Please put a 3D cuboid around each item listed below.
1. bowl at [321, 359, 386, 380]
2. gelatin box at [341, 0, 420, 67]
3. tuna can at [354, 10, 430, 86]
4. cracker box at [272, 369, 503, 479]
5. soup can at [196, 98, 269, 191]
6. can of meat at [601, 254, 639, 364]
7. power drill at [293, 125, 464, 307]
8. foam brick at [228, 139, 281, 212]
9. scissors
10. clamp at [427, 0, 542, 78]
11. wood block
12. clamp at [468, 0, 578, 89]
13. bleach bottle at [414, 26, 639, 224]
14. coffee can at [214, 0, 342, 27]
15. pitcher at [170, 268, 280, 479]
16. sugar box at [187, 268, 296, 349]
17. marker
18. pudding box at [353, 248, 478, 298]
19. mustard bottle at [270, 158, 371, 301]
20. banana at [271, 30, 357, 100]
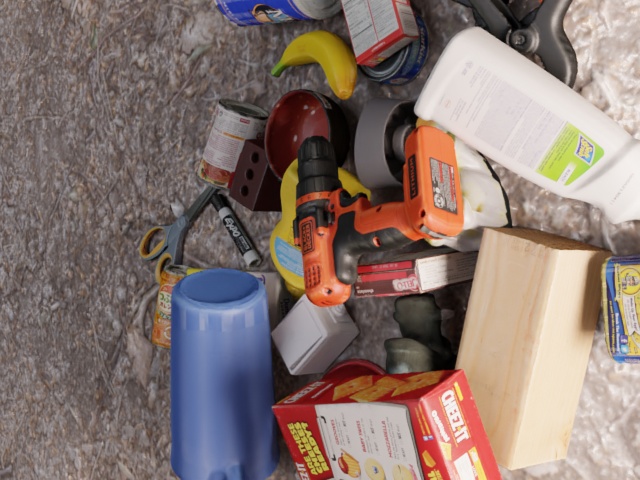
[{"bbox_3d":[0.027,0.217,1.201,0.162,0.055,0.162,0,90,46],"label":"bowl"},{"bbox_3d":[0.063,-0.241,1.139,0.073,0.030,0.089,-27,70,44],"label":"gelatin box"},{"bbox_3d":[0.078,-0.214,1.170,0.086,0.033,0.086,-1,88,46],"label":"tuna can"},{"bbox_3d":[0.069,0.214,1.019,0.214,0.071,0.164,-13,100,50],"label":"cracker box"},{"bbox_3d":[-0.109,-0.119,1.338,0.069,0.068,0.102,35,113,41],"label":"soup can"},{"bbox_3d":[0.295,0.059,0.925,0.084,0.057,0.102,-6,85,48],"label":"can of meat"},{"bbox_3d":[0.049,-0.043,1.040,0.188,0.057,0.184,-25,63,43],"label":"power drill"},{"bbox_3d":[-0.068,-0.079,1.306,0.053,0.051,0.078,34,113,41],"label":"foam brick"},{"bbox_3d":[-0.184,-0.004,1.451,0.202,0.016,0.096,-28,71,42],"label":"scissors"},{"bbox_3d":[0.165,-0.234,1.074,0.172,0.039,0.120,-16,94,39],"label":"clamp"},{"bbox_3d":[0.193,0.098,1.005,0.090,0.090,0.206,20,104,45],"label":"wood block"},{"bbox_3d":[0.203,-0.198,1.006,0.165,0.036,0.210,-6,102,36],"label":"clamp"},{"bbox_3d":[0.211,-0.088,0.976,0.251,0.067,0.103,39,128,17],"label":"bleach bottle"},{"bbox_3d":[-0.047,-0.306,1.252,0.141,0.102,0.103,6,94,46],"label":"coffee can"},{"bbox_3d":[-0.117,0.156,1.256,0.149,0.144,0.243,15,119,29],"label":"pitcher"},{"bbox_3d":[-0.100,0.083,1.341,0.177,0.048,0.093,0,89,47],"label":"sugar box"},{"bbox_3d":[-0.110,-0.014,1.372,0.020,0.020,0.121,-53,55,31],"label":"marker"},{"bbox_3d":[0.101,0.033,1.084,0.090,0.113,0.039,-6,94,46],"label":"pudding box"},{"bbox_3d":[-0.008,0.001,1.213,0.096,0.058,0.192,23,134,9],"label":"mustard bottle"},{"bbox_3d":[0.003,-0.205,1.219,0.198,0.037,0.070,32,105,62],"label":"banana"}]
